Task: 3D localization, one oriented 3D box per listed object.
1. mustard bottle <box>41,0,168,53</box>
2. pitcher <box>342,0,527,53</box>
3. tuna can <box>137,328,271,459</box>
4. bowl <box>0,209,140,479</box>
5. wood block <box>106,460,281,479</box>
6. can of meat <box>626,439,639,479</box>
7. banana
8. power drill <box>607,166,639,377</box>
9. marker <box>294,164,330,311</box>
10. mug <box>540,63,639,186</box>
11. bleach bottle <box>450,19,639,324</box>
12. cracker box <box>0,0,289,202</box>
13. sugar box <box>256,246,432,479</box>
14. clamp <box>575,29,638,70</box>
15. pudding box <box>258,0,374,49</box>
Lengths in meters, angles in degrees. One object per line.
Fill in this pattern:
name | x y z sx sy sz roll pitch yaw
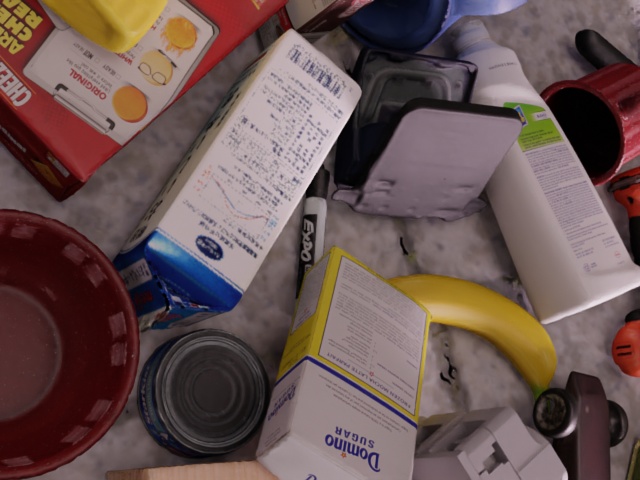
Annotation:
mustard bottle | -0.104 -0.215 0.685 0.096 0.058 0.191 40 63 -11
pitcher | 0.123 -0.255 0.856 0.242 0.145 0.149 -40 96 -33
tuna can | -0.077 0.103 0.718 0.086 0.034 0.086 7 74 -26
bowl | -0.195 0.065 0.652 0.161 0.055 0.162 7 74 -26
wood block | -0.073 0.242 0.653 0.090 0.090 0.206 1 77 -27
can of meat | 0.299 0.220 0.876 0.083 0.058 0.102 30 66 -22
banana | 0.117 0.066 0.828 0.197 0.037 0.069 29 63 -19
power drill | 0.330 0.029 0.939 0.184 0.057 0.187 2 77 -28
marker | -0.005 0.001 0.790 0.020 0.020 0.121 12 72 -25
mug | 0.247 -0.106 0.898 0.081 0.117 0.093 -27 86 -36
bleach bottle | 0.173 -0.063 0.876 0.102 0.068 0.251 -15 80 -44
cracker box | -0.151 -0.156 0.723 0.164 0.072 0.213 48 62 -9
sugar box | 0.020 0.092 0.702 0.093 0.048 0.176 34 39 -14
clamp | 0.314 -0.144 0.986 0.120 0.039 0.171 -38 100 -24
pudding box | -0.012 -0.197 0.781 0.039 0.114 0.090 -13 84 -37
